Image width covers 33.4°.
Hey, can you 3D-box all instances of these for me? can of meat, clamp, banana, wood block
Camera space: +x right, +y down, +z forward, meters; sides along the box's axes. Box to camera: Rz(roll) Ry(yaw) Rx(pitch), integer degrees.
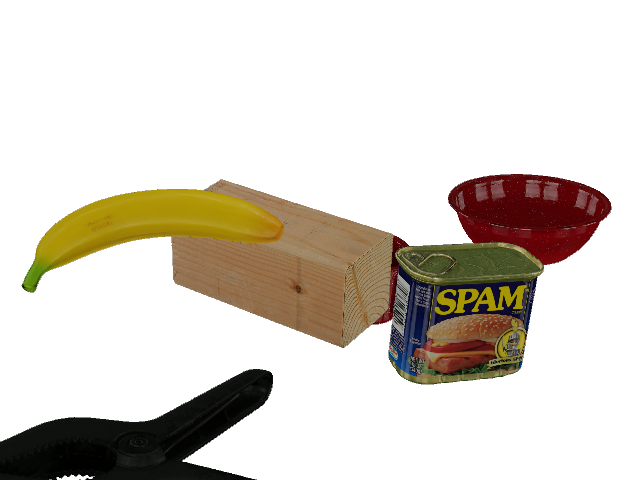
[{"bbox_3d":[0.101,0.051,0.759,0.102,0.084,0.057,-2,23,-19],"label":"can of meat"},{"bbox_3d":[-0.096,0.120,0.584,0.209,0.036,0.165,-1,21,-14],"label":"clamp"},{"bbox_3d":[-0.130,-0.008,0.813,0.197,0.069,0.037,-13,-25,-7],"label":"banana"},{"bbox_3d":[-0.041,0.019,1.062,0.206,0.091,0.090,19,33,28],"label":"wood block"}]

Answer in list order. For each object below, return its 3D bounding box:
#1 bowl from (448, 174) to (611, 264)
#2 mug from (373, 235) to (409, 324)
[{"bbox_3d":[0.209,-0.017,1.081,0.162,0.055,0.162,-1,23,0],"label":"bowl"},{"bbox_3d":[0.067,0.050,1.249,0.117,0.081,0.093,27,36,33],"label":"mug"}]
